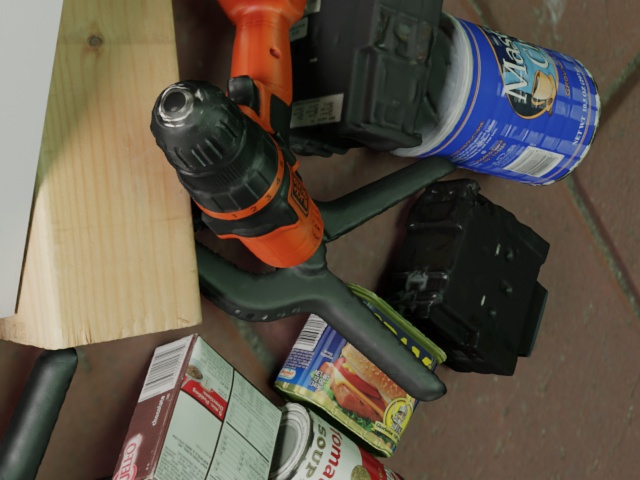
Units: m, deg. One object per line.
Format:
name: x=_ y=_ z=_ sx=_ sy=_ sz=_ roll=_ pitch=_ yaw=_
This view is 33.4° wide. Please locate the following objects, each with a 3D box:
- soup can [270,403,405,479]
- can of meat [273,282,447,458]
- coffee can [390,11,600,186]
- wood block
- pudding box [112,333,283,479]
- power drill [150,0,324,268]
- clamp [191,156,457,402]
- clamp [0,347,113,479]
soup can: x=0.003 y=0.160 z=0.704 sx=0.102 sy=0.069 sz=0.068 roll=41 pitch=66 yaw=-29
can of meat: x=0.026 y=0.090 z=0.730 sx=0.102 sy=0.058 sz=0.084 roll=41 pitch=68 yaw=-30
coffee can: x=0.118 y=-0.100 z=0.771 sx=0.140 sy=0.103 sz=0.103 roll=9 pitch=84 yaw=-37
wood block: x=-0.132 y=-0.051 z=0.589 sx=0.090 sy=0.090 sz=0.206 roll=-7 pitch=94 yaw=-36
pudding box: x=-0.070 y=0.125 z=0.638 sx=0.090 sy=0.039 sz=0.113 roll=47 pitch=35 yaw=-28
power drill: x=-0.045 y=-0.094 z=0.590 sx=0.184 sy=0.057 sz=0.187 roll=56 pitch=31 yaw=-65
clamp: x=-0.004 y=0.001 z=0.680 sx=0.209 sy=0.036 sz=0.164 roll=16 pitch=70 yaw=-13
clamp: x=-0.164 y=0.156 z=0.596 sx=0.171 sy=0.039 sz=0.120 roll=-51 pitch=121 yaw=-21
